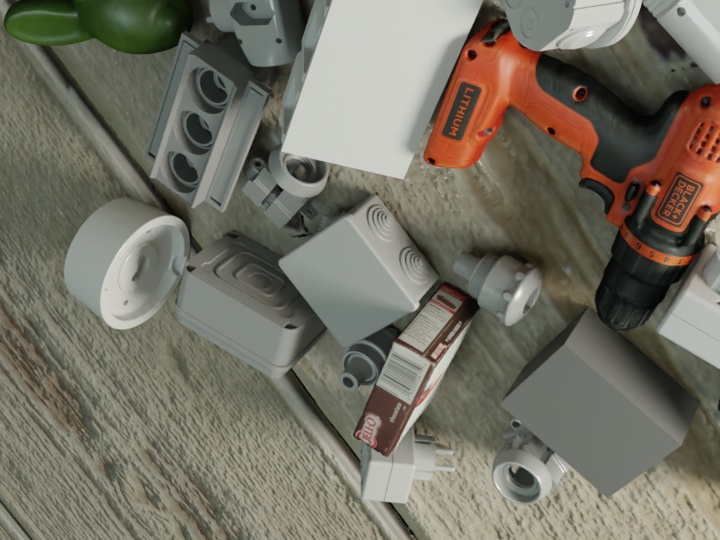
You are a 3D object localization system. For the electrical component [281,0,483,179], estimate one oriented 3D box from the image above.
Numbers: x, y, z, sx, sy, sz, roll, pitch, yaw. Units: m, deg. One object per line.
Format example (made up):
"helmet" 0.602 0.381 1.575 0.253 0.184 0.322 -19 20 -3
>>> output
"electrical component" 0.010 -0.144 0.706 0.089 0.061 0.150 12 132 -14

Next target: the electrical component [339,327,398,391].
"electrical component" 0.006 0.074 0.866 0.043 0.062 0.043 17 126 24

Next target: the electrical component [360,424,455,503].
"electrical component" 0.041 0.156 0.901 0.077 0.065 0.047 7 127 -5

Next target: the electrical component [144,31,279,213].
"electrical component" -0.111 -0.115 0.819 0.079 0.063 0.121 36 132 8

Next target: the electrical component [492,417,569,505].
"electrical component" 0.132 0.149 0.838 0.048 0.055 0.066 -27 102 41

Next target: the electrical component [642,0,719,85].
"electrical component" 0.192 -0.150 0.612 0.081 0.043 0.043 47 133 -2

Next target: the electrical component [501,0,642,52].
"electrical component" 0.121 -0.167 0.624 0.080 0.051 0.080 40 137 51

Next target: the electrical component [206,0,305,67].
"electrical component" -0.080 -0.188 0.764 0.079 0.043 0.077 6 122 30

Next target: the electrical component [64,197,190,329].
"electrical component" -0.204 -0.011 0.922 0.060 0.108 0.108 29 131 22

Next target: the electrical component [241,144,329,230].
"electrical component" -0.054 -0.069 0.825 0.066 0.048 0.055 46 140 -1

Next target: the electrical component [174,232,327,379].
"electrical component" -0.087 0.029 0.888 0.113 0.078 0.057 29 128 15

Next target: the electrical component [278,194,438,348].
"electrical component" 0.000 0.000 0.831 0.100 0.048 0.099 -32 99 42

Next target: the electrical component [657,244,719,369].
"electrical component" 0.232 0.009 0.675 0.047 0.066 0.076 32 131 12

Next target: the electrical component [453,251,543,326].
"electrical component" 0.097 0.008 0.778 0.062 0.048 0.048 30 131 23
